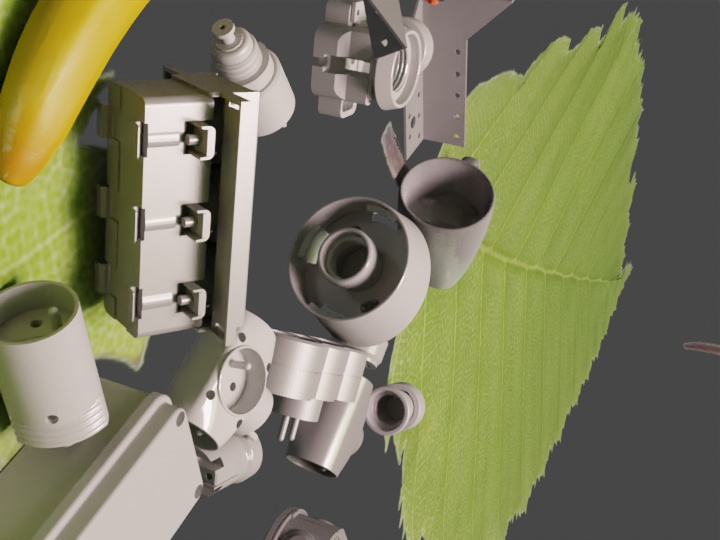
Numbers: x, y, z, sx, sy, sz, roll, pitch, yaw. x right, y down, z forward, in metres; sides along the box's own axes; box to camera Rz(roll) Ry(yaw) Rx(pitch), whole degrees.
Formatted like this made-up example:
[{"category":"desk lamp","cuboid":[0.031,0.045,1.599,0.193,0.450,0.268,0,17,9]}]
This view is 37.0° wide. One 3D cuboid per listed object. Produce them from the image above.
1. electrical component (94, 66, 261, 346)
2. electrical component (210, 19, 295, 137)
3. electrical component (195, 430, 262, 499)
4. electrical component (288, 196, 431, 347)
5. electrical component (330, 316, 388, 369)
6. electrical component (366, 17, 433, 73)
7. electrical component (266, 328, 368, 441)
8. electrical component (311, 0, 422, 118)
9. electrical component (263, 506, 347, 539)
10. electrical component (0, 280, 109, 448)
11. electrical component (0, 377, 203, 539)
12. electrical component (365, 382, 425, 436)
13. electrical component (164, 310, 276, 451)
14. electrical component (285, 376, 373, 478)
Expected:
[{"category":"electrical component","cuboid":[-0.091,-0.031,0.527,0.063,0.079,0.121,-9,116,-35]},{"category":"electrical component","cuboid":[-0.063,-0.107,0.590,0.078,0.040,0.040,66,43,-58]},{"category":"electrical component","cuboid":[-0.090,0.119,0.675,0.046,0.040,0.040,-22,124,-58]},{"category":"electrical component","cuboid":[0.000,0.000,0.748,0.064,0.099,0.099,39,67,-61]},{"category":"electrical component","cuboid":[0.004,0.046,0.856,0.045,0.045,0.055,56,52,-63]},{"category":"electrical component","cuboid":[0.025,-0.160,0.772,0.055,0.045,0.045,-28,129,-64]},{"category":"electrical component","cuboid":[-0.043,0.084,0.751,0.138,0.052,0.073,21,84,-69]},{"category":"electrical component","cuboid":[0.006,-0.139,0.720,0.058,0.057,0.078,-36,137,-59]},{"category":"electrical component","cuboid":[-0.046,0.230,0.842,0.080,0.051,0.080,15,90,-69]},{"category":"electrical component","cuboid":[-0.142,0.049,0.489,0.043,0.043,0.081,-54,150,-44]},{"category":"electrical component","cuboid":[-0.134,0.118,0.536,0.113,0.057,0.078,-55,151,-42]},{"category":"electrical component","cuboid":[0.032,0.126,0.981,0.055,0.045,0.045,4,100,-70]},{"category":"electrical component","cuboid":[-0.078,0.074,0.652,0.079,0.044,0.077,55,51,-42]},{"category":"electrical component","cuboid":[-0.020,0.125,0.848,0.079,0.044,0.077,63,46,-60]}]
